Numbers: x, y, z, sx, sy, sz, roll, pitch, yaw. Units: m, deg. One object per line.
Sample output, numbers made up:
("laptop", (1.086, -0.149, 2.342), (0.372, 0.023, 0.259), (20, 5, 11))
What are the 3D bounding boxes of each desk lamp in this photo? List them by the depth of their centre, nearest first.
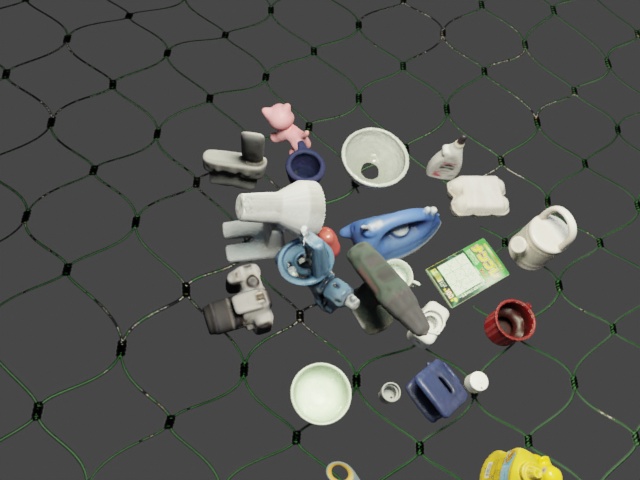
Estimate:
("desk lamp", (-0.102, -0.040, 1.216), (0.203, 0.213, 0.118), (-8, 67, -12))

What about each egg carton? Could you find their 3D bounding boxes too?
("egg carton", (0.386, -0.105, 1.404), (0.150, 0.069, 0.107), (-2, 66, -10))

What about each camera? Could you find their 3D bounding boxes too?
("camera", (-0.175, 0.131, 1.190), (0.137, 0.101, 0.143), (-15, 69, -15))

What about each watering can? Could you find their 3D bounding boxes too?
("watering can", (0.514, -0.005, 1.312), (0.173, 0.194, 0.101), (-40, 77, -22))

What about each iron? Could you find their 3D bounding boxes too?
("iron", (0.183, -0.032, 1.299), (0.259, 0.141, 0.118), (-18, 70, -16))

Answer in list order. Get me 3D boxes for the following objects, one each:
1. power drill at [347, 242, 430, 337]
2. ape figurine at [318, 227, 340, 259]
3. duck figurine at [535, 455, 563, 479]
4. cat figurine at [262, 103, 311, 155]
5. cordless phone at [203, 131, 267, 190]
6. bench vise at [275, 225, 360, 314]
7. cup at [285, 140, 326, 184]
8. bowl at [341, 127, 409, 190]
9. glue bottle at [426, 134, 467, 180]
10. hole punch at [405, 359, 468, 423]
("power drill", (0.128, 0.122, 1.184), (0.076, 0.208, 0.229), (-28, 73, -19))
("ape figurine", (0.012, 0.005, 1.282), (0.076, 0.092, 0.078), (39, 66, 9))
("duck figurine", (0.452, 0.481, 1.143), (0.077, 0.086, 0.104), (-7, 67, -12))
("cat figurine", (-0.078, -0.277, 1.380), (0.127, 0.117, 0.067), (36, 66, 8))
("cordless phone", (-0.190, -0.200, 1.290), (0.147, 0.185, 0.094), (4, 65, -7))
("bench vise", (0.006, 0.051, 1.190), (0.207, 0.219, 0.121), (24, 65, 2))
("cup", (-0.041, -0.165, 1.348), (0.092, 0.095, 0.117), (-7, 67, -12))
("bowl", (0.128, -0.186, 1.396), (0.167, 0.074, 0.167), (4, 66, -8))
("glue bottle", (0.316, -0.203, 1.380), (0.078, 0.173, 0.037), (5, 65, -6))
("hole punch", (0.246, 0.306, 1.185), (0.101, 0.091, 0.108), (-33, 75, -21))
